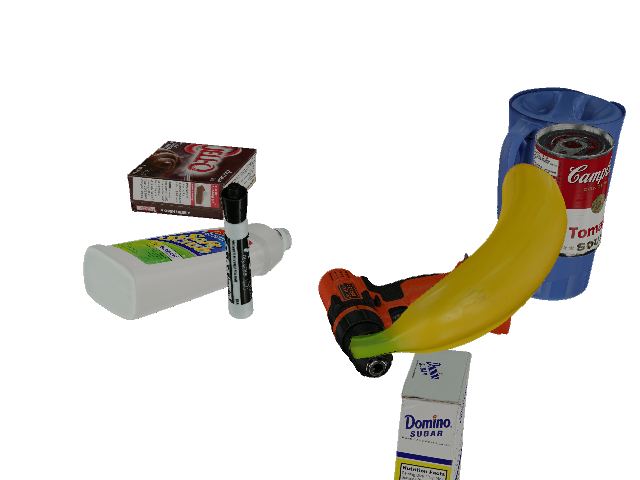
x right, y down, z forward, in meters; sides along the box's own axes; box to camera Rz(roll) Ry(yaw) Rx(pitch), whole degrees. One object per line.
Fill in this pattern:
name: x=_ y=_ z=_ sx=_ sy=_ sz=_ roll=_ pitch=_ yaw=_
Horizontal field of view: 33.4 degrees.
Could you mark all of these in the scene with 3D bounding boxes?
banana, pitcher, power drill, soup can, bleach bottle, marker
banana: x=0.093 y=0.005 z=0.573 sx=0.070 sy=0.037 sz=0.197 roll=14 pitch=36 yaw=32
pitcher: x=0.275 y=-0.051 z=1.280 sx=0.149 sy=0.243 sz=0.145 roll=2 pitch=26 yaw=0
power drill: x=0.102 y=0.076 z=1.130 sx=0.187 sy=0.057 sz=0.184 roll=-6 pitch=28 yaw=-11
soup can: x=0.221 y=-0.045 z=0.952 sx=0.068 sy=0.102 sz=0.068 roll=-1 pitch=30 yaw=0
bleach bottle: x=-0.139 y=0.022 z=1.228 sx=0.250 sy=0.068 sz=0.103 roll=-17 pitch=31 yaw=-42
marker: x=-0.060 y=0.008 z=0.779 sx=0.020 sy=0.121 sz=0.020 roll=0 pitch=40 yaw=0

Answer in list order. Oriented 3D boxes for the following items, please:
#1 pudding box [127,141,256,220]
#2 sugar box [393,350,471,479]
pudding box: x=-0.115 y=-0.057 z=0.978 sx=0.090 sy=0.039 sz=0.113 roll=5 pitch=24 yaw=11
sugar box: x=0.073 y=0.172 z=0.740 sx=0.048 sy=0.176 sz=0.093 roll=4 pitch=15 yaw=11
